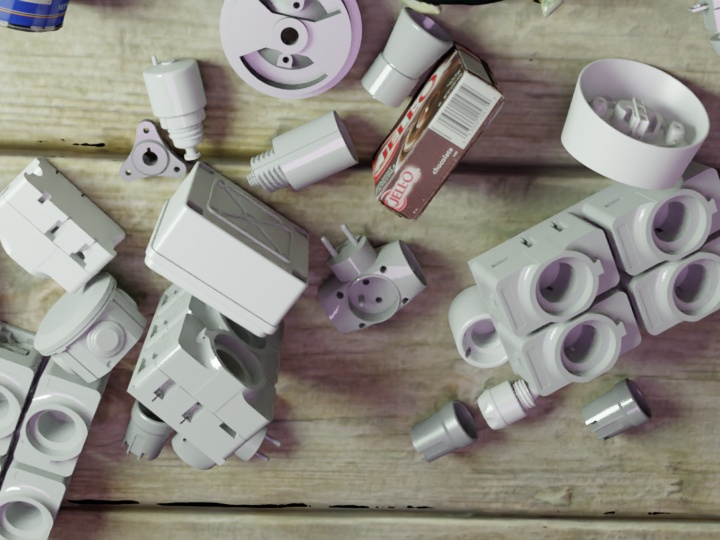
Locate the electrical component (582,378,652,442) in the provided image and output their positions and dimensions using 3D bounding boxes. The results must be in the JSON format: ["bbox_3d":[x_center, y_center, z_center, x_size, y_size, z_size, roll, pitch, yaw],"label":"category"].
[{"bbox_3d":[0.216,0.119,0.907,0.046,0.040,0.040,-34,111,21],"label":"electrical component"}]

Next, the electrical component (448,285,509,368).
[{"bbox_3d":[0.101,0.046,0.866,0.055,0.047,0.055,0,115,-1],"label":"electrical component"}]

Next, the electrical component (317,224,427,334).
[{"bbox_3d":[0.000,0.000,0.844,0.077,0.044,0.079,-31,111,13],"label":"electrical component"}]

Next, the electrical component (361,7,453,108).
[{"bbox_3d":[0.031,-0.150,0.777,0.044,0.044,0.065,31,116,-14],"label":"electrical component"}]

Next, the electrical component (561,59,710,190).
[{"bbox_3d":[0.196,-0.103,0.772,0.099,0.099,0.064,15,120,-7],"label":"electrical component"}]

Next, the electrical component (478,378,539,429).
[{"bbox_3d":[0.132,0.107,0.902,0.061,0.035,0.035,-28,112,9],"label":"electrical component"}]

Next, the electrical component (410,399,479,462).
[{"bbox_3d":[0.071,0.138,0.913,0.046,0.040,0.040,-32,112,20],"label":"electrical component"}]

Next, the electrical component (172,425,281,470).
[{"bbox_3d":[-0.105,0.135,0.906,0.079,0.043,0.077,33,111,-15],"label":"electrical component"}]

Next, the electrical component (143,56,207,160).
[{"bbox_3d":[-0.132,-0.119,0.789,0.040,0.040,0.078,-9,115,4],"label":"electrical component"}]

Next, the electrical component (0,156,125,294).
[{"bbox_3d":[-0.235,-0.031,0.823,0.056,0.050,0.089,-40,110,16],"label":"electrical component"}]

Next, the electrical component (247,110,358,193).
[{"bbox_3d":[-0.047,-0.083,0.805,0.081,0.043,0.043,-24,113,10],"label":"electrical component"}]

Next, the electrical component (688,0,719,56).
[{"bbox_3d":[0.269,-0.184,0.762,0.066,0.048,0.055,-15,107,7],"label":"electrical component"}]

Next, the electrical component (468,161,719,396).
[{"bbox_3d":[0.191,0.004,0.812,0.186,0.060,0.105,-28,113,-6],"label":"electrical component"}]

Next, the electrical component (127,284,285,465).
[{"bbox_3d":[-0.108,0.060,0.812,0.062,0.150,0.089,-41,109,17],"label":"electrical component"}]

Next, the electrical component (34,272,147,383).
[{"bbox_3d":[-0.212,0.045,0.844,0.080,0.080,0.051,-35,116,15],"label":"electrical component"}]

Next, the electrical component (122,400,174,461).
[{"bbox_3d":[-0.177,0.133,0.907,0.040,0.040,0.046,22,118,-11],"label":"electrical component"}]

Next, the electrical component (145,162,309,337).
[{"bbox_3d":[-0.095,-0.017,0.800,0.109,0.108,0.056,34,108,-15],"label":"electrical component"}]

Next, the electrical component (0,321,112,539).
[{"bbox_3d":[-0.290,0.148,0.901,0.105,0.060,0.186,21,113,-10],"label":"electrical component"}]
